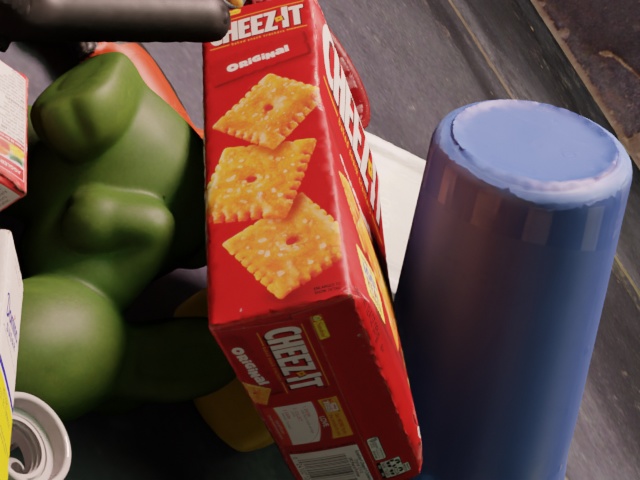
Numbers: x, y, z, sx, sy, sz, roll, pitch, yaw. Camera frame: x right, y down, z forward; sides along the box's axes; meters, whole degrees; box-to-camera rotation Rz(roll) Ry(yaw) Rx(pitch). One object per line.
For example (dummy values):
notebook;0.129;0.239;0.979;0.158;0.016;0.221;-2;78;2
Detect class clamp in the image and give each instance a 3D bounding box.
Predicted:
clamp;-0.148;-0.104;0.489;0.209;0.165;0.036;9;70;-70

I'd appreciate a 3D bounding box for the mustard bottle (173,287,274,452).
mustard bottle;-0.012;0.073;0.685;0.191;0.058;0.096;0;59;-62

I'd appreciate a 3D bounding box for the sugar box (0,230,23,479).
sugar box;-0.157;0.074;0.371;0.048;0.093;0.176;96;-10;-45

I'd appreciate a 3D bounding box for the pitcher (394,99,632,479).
pitcher;0.108;0.040;0.639;0.145;0.243;0.149;-2;36;-12

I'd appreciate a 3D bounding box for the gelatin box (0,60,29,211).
gelatin box;-0.170;-0.032;0.477;0.030;0.089;0.073;37;31;-43

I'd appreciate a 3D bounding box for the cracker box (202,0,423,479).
cracker box;-0.004;0.001;0.558;0.164;0.072;0.213;68;12;-47

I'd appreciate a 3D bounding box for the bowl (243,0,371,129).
bowl;-0.025;-0.151;0.937;0.162;0.055;0.162;43;28;-29

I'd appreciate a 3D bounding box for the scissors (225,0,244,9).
scissors;-0.137;-0.272;0.922;0.201;0.016;0.096;41;27;-32

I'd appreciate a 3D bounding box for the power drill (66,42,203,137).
power drill;-0.140;-0.109;0.666;0.188;0.057;0.184;60;24;6
